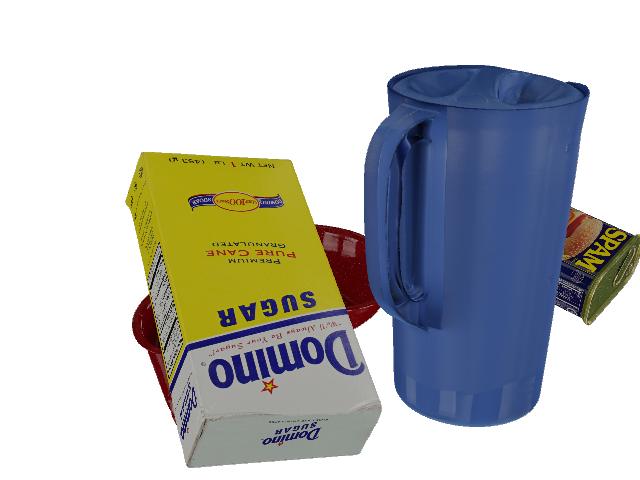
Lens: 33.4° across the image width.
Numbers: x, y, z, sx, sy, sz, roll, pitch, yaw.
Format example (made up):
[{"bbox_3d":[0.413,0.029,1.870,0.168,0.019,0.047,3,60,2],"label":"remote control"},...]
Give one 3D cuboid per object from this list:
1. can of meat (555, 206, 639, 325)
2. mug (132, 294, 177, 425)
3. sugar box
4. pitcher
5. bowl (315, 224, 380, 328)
[{"bbox_3d":[0.233,0.018,0.978,0.084,0.057,0.101,28,47,28],"label":"can of meat"},{"bbox_3d":[-0.083,0.089,0.769,0.093,0.081,0.117,-3,37,12],"label":"mug"},{"bbox_3d":[-0.039,0.029,0.553,0.093,0.048,0.176,0,45,-25],"label":"sugar box"},{"bbox_3d":[0.101,0.006,0.743,0.149,0.243,0.145,1,21,0],"label":"pitcher"},{"bbox_3d":[-0.004,0.045,1.023,0.162,0.055,0.162,4,29,-2],"label":"bowl"}]
